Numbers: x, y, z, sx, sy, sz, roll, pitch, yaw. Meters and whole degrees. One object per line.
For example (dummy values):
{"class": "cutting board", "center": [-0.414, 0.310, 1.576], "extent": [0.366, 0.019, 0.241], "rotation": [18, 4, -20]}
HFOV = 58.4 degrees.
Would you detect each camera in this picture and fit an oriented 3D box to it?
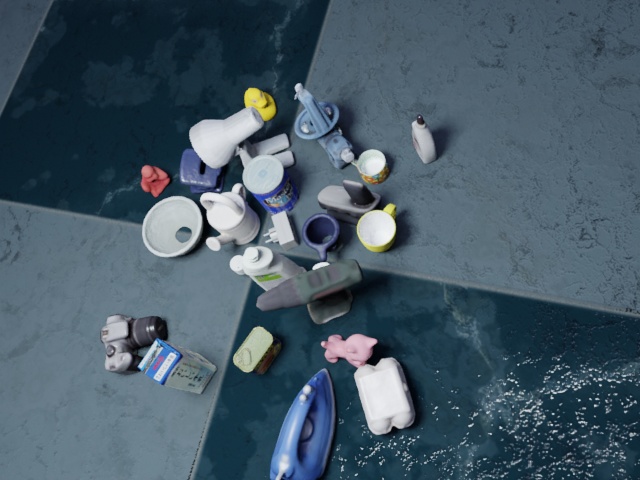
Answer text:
{"class": "camera", "center": [-0.454, 0.243, 1.397], "extent": [0.136, 0.101, 0.143], "rotation": [-14, 68, 9]}

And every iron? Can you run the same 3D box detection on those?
{"class": "iron", "center": [-0.038, 0.393, 1.215], "extent": [0.118, 0.142, 0.258], "rotation": [10, 73, 18]}

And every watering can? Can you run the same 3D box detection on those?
{"class": "watering can", "center": [-0.224, -0.058, 1.397], "extent": [0.100, 0.194, 0.173], "rotation": [-9, 69, 11]}

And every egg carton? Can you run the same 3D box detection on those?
{"class": "egg carton", "center": [0.140, 0.334, 1.230], "extent": [0.107, 0.069, 0.150], "rotation": [-20, 67, 7]}

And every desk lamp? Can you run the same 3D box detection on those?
{"class": "desk lamp", "center": [-0.196, -0.246, 1.448], "extent": [0.203, 0.214, 0.118], "rotation": [-20, 67, 7]}

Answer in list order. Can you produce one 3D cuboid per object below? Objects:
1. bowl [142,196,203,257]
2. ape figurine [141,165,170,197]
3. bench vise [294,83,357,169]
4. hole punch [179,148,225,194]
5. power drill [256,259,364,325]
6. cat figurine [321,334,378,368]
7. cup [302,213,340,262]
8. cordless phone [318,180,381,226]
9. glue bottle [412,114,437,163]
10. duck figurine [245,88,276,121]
{"class": "bowl", "center": [-0.369, -0.025, 1.487], "extent": [0.167, 0.075, 0.167], "rotation": [-5, 70, 13]}
{"class": "ape figurine", "center": [-0.453, -0.171, 1.552], "extent": [0.077, 0.092, 0.076], "rotation": [-10, 68, 11]}
{"class": "bench vise", "center": [0.016, -0.288, 1.405], "extent": [0.207, 0.220, 0.121], "rotation": [32, 81, 22]}
{"class": "hole punch", "center": [-0.311, -0.187, 1.522], "extent": [0.101, 0.091, 0.108], "rotation": [-3, 70, 13]}
{"class": "power drill", "center": [-0.007, 0.122, 1.269], "extent": [0.229, 0.209, 0.075], "rotation": [-26, 66, 4]}
{"class": "cat figurine", "center": [0.064, 0.238, 1.258], "extent": [0.127, 0.118, 0.067], "rotation": [6, 72, 16]}
{"class": "cup", "center": [0.013, 0.005, 1.368], "extent": [0.091, 0.095, 0.118], "rotation": [-10, 68, 11]}
{"class": "cordless phone", "center": [0.060, -0.111, 1.349], "extent": [0.147, 0.185, 0.094], "rotation": [11, 73, 18]}
{"class": "glue bottle", "center": [0.243, -0.251, 1.360], "extent": [0.037, 0.173, 0.078], "rotation": [-28, 66, 3]}
{"class": "duck figurine", "center": [-0.172, -0.383, 1.561], "extent": [0.077, 0.086, 0.104], "rotation": [-43, 66, -3]}
